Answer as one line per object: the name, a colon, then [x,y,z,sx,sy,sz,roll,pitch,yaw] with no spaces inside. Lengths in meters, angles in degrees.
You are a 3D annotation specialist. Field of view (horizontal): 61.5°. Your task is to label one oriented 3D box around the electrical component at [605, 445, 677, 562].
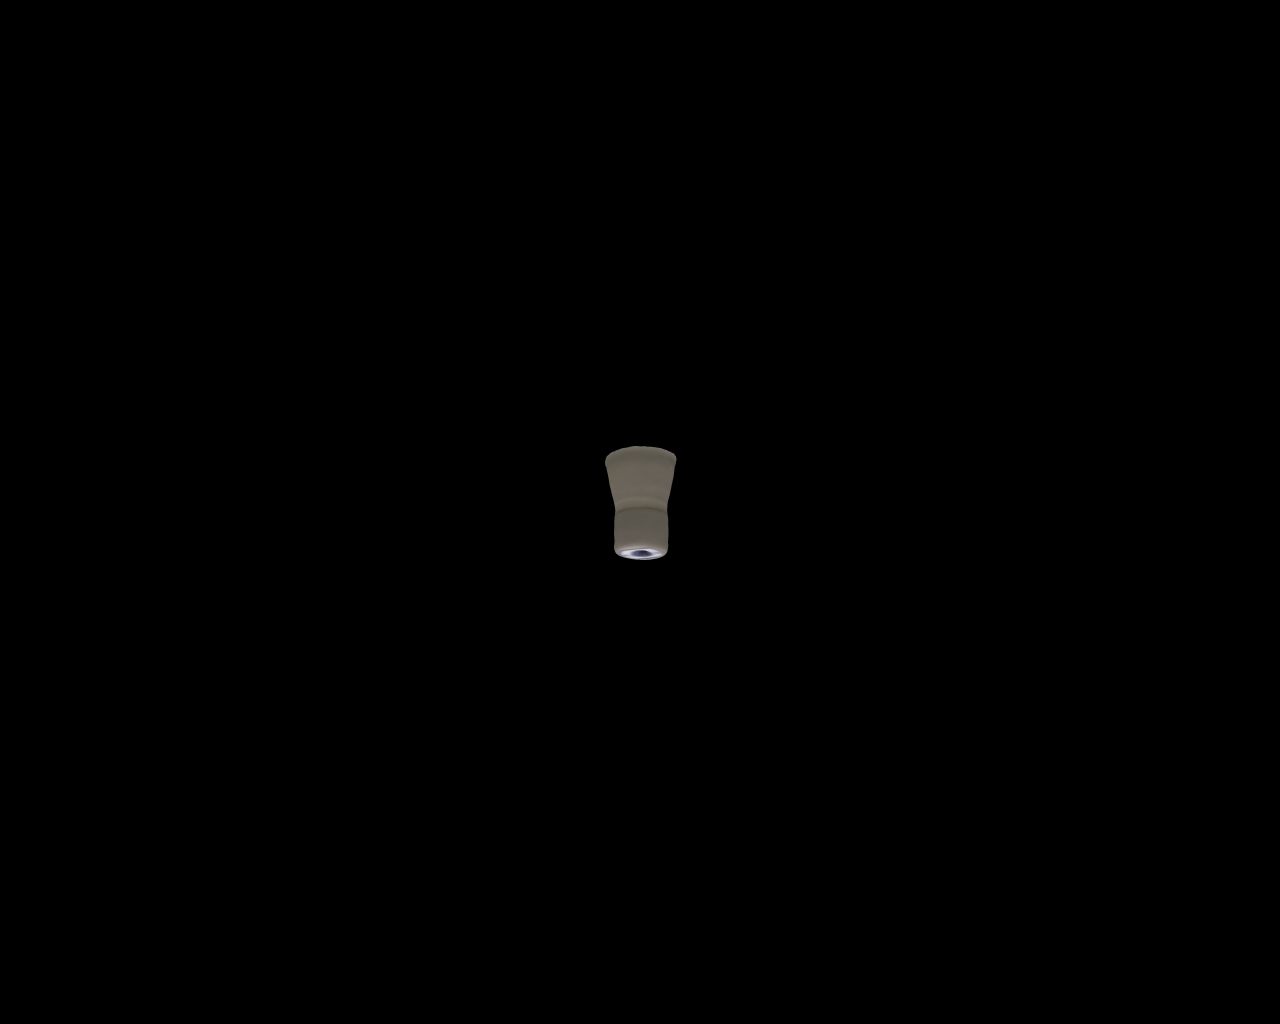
electrical component: [0.001,-0.003,0.650,0.044,0.065,0.044,0,-18,0]
